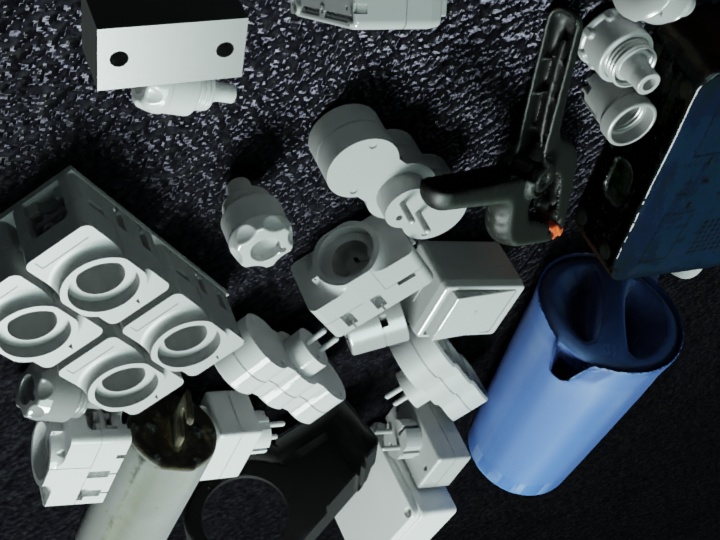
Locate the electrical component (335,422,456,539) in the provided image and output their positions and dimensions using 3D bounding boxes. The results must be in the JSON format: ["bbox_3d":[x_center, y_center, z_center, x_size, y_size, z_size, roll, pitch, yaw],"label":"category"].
[{"bbox_3d":[0.026,0.222,1.053,0.056,0.108,0.108,4,134,-39],"label":"electrical component"}]

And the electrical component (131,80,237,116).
[{"bbox_3d":[-0.102,-0.107,0.633,0.061,0.035,0.035,2,135,-37],"label":"electrical component"}]

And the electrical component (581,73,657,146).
[{"bbox_3d":[0.187,-0.120,0.785,0.040,0.046,0.040,-17,143,-13],"label":"electrical component"}]

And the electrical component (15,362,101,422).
[{"bbox_3d":[-0.219,0.091,0.796,0.062,0.043,0.043,14,127,-43],"label":"electrical component"}]

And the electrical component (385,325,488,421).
[{"bbox_3d":[0.057,0.099,0.967,0.074,0.052,0.138,-33,144,9],"label":"electrical component"}]

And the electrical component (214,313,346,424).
[{"bbox_3d":[-0.051,0.072,0.867,0.074,0.052,0.138,-37,143,13],"label":"electrical component"}]

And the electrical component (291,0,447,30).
[{"bbox_3d":[0.003,-0.166,0.582,0.061,0.096,0.061,-7,110,-25],"label":"electrical component"}]

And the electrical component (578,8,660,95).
[{"bbox_3d":[0.182,-0.146,0.737,0.048,0.062,0.048,-17,142,-13],"label":"electrical component"}]

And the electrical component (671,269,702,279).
[{"bbox_3d":[0.275,-0.018,0.970,0.065,0.044,0.044,9,131,-32],"label":"electrical component"}]

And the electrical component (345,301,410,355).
[{"bbox_3d":[0.008,0.038,0.862,0.047,0.055,0.055,-19,143,-5],"label":"electrical component"}]

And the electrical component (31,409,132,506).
[{"bbox_3d":[-0.224,0.141,0.846,0.056,0.050,0.089,3,134,-32],"label":"electrical component"}]

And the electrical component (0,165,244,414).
[{"bbox_3d":[-0.172,0.025,0.729,0.105,0.060,0.186,-33,143,9],"label":"electrical component"}]

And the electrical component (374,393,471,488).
[{"bbox_3d":[0.048,0.157,1.007,0.076,0.083,0.047,2,135,-34],"label":"electrical component"}]

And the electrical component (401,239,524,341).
[{"bbox_3d":[0.087,0.017,0.879,0.096,0.061,0.061,0,136,-31],"label":"electrical component"}]

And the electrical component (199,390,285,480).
[{"bbox_3d":[-0.101,0.140,0.924,0.077,0.047,0.065,0,136,-33],"label":"electrical component"}]

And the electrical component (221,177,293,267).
[{"bbox_3d":[-0.072,-0.035,0.715,0.043,0.062,0.043,-17,142,-13],"label":"electrical component"}]

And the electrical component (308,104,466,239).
[{"bbox_3d":[0.028,-0.055,0.743,0.052,0.073,0.138,-41,142,19],"label":"electrical component"}]

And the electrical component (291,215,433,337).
[{"bbox_3d":[0.000,0.000,0.813,0.089,0.050,0.055,-31,144,7],"label":"electrical component"}]

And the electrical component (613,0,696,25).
[{"bbox_3d":[0.202,-0.185,0.718,0.062,0.048,0.048,6,133,-46],"label":"electrical component"}]
